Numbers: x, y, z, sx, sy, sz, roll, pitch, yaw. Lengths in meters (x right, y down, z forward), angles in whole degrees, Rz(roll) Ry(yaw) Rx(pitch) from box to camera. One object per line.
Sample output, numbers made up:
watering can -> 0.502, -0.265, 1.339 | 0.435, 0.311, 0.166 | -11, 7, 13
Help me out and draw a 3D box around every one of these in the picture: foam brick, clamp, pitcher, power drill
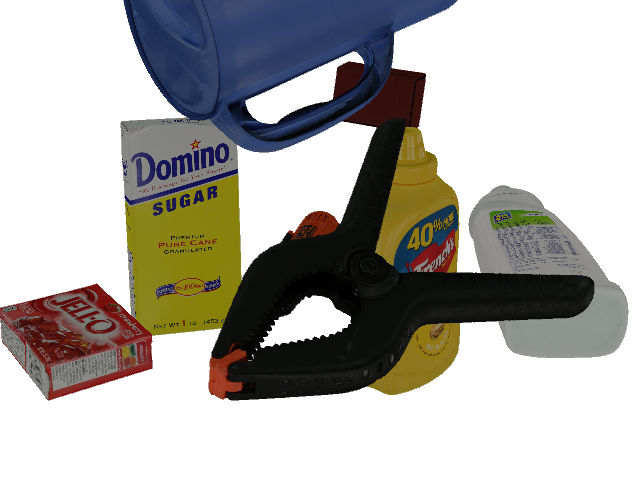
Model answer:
foam brick -> 0.054, -0.135, 1.002 | 0.078, 0.051, 0.053 | 12, 17, 13
clamp -> 0.022, 0.015, 0.578 | 0.209, 0.165, 0.036 | -24, -33, -24
pitcher -> -0.007, -0.177, 0.776 | 0.242, 0.149, 0.145 | -25, 40, -26
power drill -> 0.042, 0.028, 1.121 | 0.188, 0.057, 0.184 | 5, 31, 16

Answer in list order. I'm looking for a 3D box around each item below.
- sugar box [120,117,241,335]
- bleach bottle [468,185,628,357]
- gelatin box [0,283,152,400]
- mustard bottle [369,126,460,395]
sugar box -> -0.115, -0.013, 0.890 | 0.093, 0.176, 0.048 | -6, 16, -16
bleach bottle -> 0.193, 0.012, 0.959 | 0.102, 0.068, 0.251 | -1, 26, 0
gelatin box -> -0.162, 0.064, 0.704 | 0.073, 0.030, 0.089 | -14, 29, -31
mustard bottle -> 0.065, 0.011, 0.780 | 0.058, 0.192, 0.096 | 18, 31, 40
